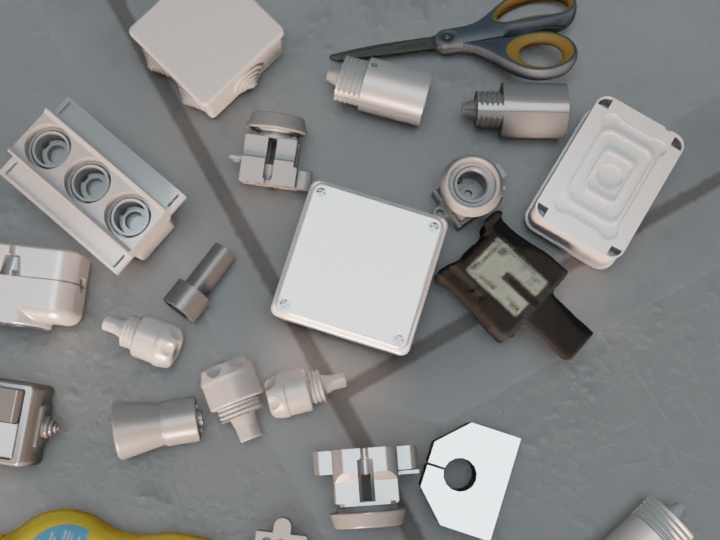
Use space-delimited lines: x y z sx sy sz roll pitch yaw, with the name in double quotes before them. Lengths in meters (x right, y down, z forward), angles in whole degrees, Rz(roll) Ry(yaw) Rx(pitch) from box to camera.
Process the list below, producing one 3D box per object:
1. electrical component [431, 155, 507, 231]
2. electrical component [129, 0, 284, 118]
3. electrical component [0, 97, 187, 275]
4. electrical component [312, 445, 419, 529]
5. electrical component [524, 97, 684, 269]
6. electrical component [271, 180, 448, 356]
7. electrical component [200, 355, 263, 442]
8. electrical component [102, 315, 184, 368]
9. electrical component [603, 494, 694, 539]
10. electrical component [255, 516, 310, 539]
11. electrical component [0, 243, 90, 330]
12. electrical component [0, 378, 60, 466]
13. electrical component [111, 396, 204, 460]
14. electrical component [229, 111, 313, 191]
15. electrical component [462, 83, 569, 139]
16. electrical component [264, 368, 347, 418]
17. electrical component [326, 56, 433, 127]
"electrical component" 0.085 -0.062 0.834 0.066 0.055 0.048 -34 83 -4
"electrical component" -0.119 -0.182 0.857 0.100 0.048 0.100 -45 84 -6
"electrical component" -0.204 -0.063 0.833 0.121 0.063 0.078 40 84 6
"electrical component" 0.005 0.162 0.802 0.078 0.058 0.057 -4 79 -1
"electrical component" 0.188 -0.066 0.834 0.078 0.057 0.113 31 83 5
"electrical component" 0.000 0.000 0.826 0.109 0.056 0.108 17 82 3
"electrical component" -0.094 0.099 0.819 0.043 0.043 0.062 -22 84 -3
"electrical component" -0.169 0.051 0.831 0.061 0.035 0.035 20 82 6
"electrical component" 0.211 0.204 0.801 0.081 0.043 0.043 -42 84 -6
"electrical component" -0.059 0.214 0.795 0.048 0.055 0.066 6 82 1
"electrical component" -0.262 0.013 0.827 0.095 0.053 0.059 6 82 1
"electrical component" -0.276 0.112 0.809 0.096 0.061 0.061 8 82 2
"electrical component" -0.153 0.117 0.818 0.065 0.044 0.044 -8 82 -6
"electrical component" -0.068 -0.094 0.846 0.066 0.048 0.055 8 89 2
"electrical component" 0.121 -0.126 0.850 0.081 0.043 0.043 1 82 1
"electrical component" -0.041 0.091 0.824 0.061 0.035 0.035 -13 82 -4
"electrical component" 0.013 -0.145 0.853 0.081 0.043 0.043 15 82 3
